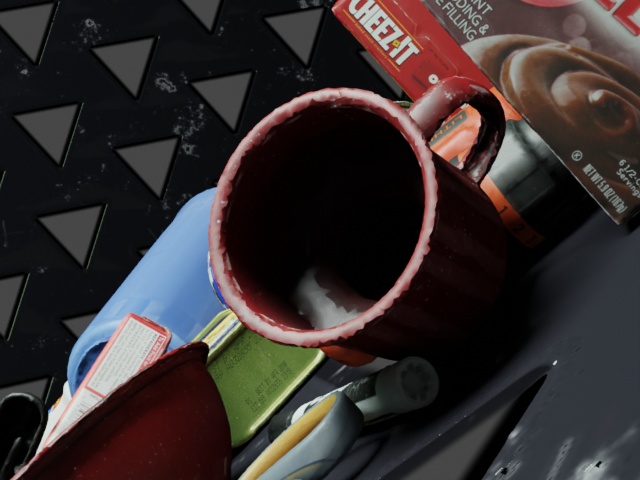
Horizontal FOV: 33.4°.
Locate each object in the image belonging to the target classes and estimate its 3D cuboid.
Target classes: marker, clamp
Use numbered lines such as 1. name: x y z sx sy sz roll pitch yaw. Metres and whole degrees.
1. marker: 0.009 0.070 0.432 0.020 0.020 0.121 -45 5 -32
2. clamp: -0.194 0.192 0.525 0.164 0.036 0.210 -61 -5 -52

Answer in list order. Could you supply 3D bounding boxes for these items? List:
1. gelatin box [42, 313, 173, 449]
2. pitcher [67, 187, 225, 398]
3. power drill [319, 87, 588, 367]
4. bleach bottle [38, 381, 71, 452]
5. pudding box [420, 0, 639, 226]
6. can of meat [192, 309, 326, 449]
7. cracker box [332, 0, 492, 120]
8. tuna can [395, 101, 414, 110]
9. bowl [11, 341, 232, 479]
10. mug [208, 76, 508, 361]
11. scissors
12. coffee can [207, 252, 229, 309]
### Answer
1. gelatin box: -0.114 0.092 0.571 0.089 0.030 0.073 -61 0 -32
2. pitcher: -0.087 0.053 0.818 0.242 0.145 0.149 -59 -20 -64
3. power drill: 0.079 -0.029 0.523 0.185 0.057 0.187 -38 4 18
4. bleach bottle: -0.225 0.178 0.918 0.251 0.068 0.102 -51 4 12
5. pudding box: 0.104 -0.077 0.379 0.090 0.113 0.039 -41 1 15
6. can of meat: -0.052 0.081 0.634 0.102 0.057 0.084 -45 7 -27
7. cracker box: 0.111 -0.163 0.860 0.072 0.164 0.213 -42 4 27
8. tuna can: 0.059 -0.050 0.734 0.086 0.086 0.034 -45 3 -38
9. bowl: -0.090 0.119 0.464 0.162 0.055 0.162 -45 -10 -10
10. mug: 0.026 -0.009 0.397 0.117 0.093 0.081 -54 -34 8
11. scissors: -0.056 0.135 0.396 0.202 0.016 0.096 -47 8 11
12. coffee can: -0.004 0.001 0.682 0.102 0.103 0.140 -44 4 -26
